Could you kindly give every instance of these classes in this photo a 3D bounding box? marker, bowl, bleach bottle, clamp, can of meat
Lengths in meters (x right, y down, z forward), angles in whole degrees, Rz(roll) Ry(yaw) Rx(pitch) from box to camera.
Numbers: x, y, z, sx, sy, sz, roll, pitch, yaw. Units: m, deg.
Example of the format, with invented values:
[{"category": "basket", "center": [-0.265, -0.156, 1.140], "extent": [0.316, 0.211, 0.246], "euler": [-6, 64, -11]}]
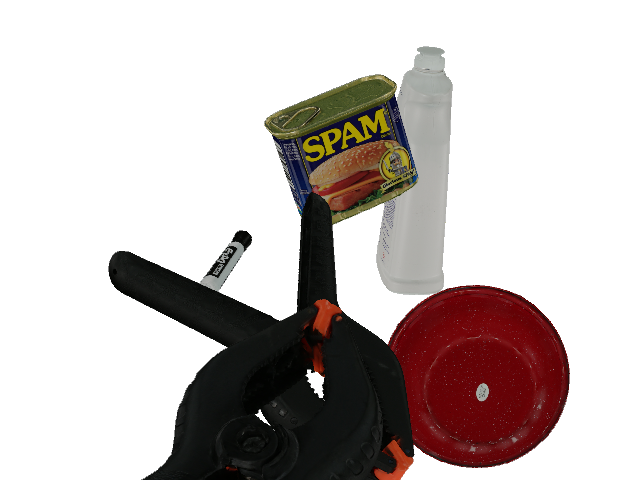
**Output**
[{"category": "marker", "center": [-0.092, 0.021, 1.043], "extent": [0.020, 0.020, 0.121], "euler": [0, 25, 15]}, {"category": "bowl", "center": [0.132, 0.121, 0.899], "extent": [0.162, 0.162, 0.055], "euler": [0, 5, 4]}, {"category": "bleach bottle", "center": [0.104, -0.075, 1.121], "extent": [0.068, 0.251, 0.102], "euler": [0, 26, -8]}, {"category": "clamp", "center": [-0.017, 0.092, 0.387], "extent": [0.120, 0.039, 0.171], "euler": [25, 49, 17]}, {"category": "can of meat", "center": [0.019, -0.068, 0.822], "extent": [0.102, 0.084, 0.057], "euler": [-23, 26, -8]}, {"category": "clamp", "center": [-0.022, 0.062, 0.643], "extent": [0.164, 0.210, 0.036], "euler": [-13, -34, -30]}]
